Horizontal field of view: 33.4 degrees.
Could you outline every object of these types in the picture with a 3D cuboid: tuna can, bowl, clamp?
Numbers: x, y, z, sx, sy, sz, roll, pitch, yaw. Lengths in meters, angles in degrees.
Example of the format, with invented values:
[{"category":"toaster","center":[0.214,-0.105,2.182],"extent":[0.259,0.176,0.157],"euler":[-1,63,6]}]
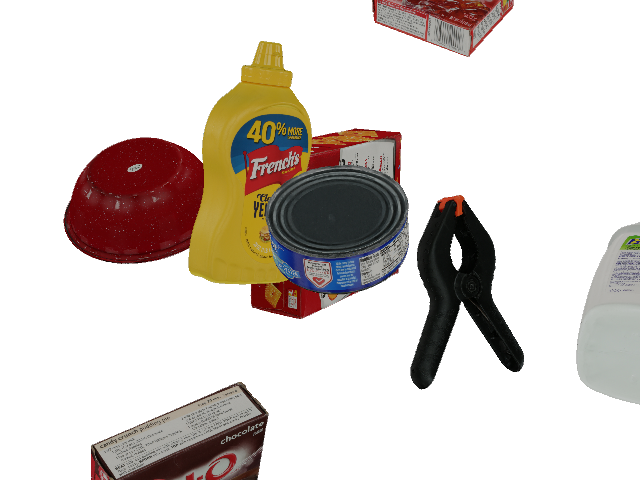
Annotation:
[{"category":"tuna can","center":[0.011,-0.007,0.646],"extent":[0.086,0.034,0.086],"euler":[-4,41,3]},{"category":"bowl","center":[-0.174,-0.051,1.030],"extent":[0.162,0.055,0.162],"euler":[-4,42,4]},{"category":"clamp","center":[0.117,0.049,0.947],"extent":[0.120,0.171,0.039],"euler":[-16,1,-36]}]

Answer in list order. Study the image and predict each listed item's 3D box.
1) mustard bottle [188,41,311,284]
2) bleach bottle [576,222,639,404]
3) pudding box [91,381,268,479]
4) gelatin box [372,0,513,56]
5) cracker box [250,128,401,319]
[{"category":"mustard bottle","center":[-0.051,-0.063,0.858],"extent":[0.096,0.192,0.058],"euler":[0,12,-40]},{"category":"bleach bottle","center":[0.244,0.035,0.747],"extent":[0.103,0.068,0.250],"euler":[9,20,19]},{"category":"pudding box","center":[-0.092,0.150,0.690],"extent":[0.113,0.090,0.039],"euler":[-22,51,-32]},{"category":"gelatin box","center":[0.096,-0.187,0.833],"extent":[0.089,0.030,0.073],"euler":[26,54,24]},{"category":"cracker box","center":[0.009,-0.026,1.126],"extent":[0.072,0.164,0.213],"euler":[8,15,30]}]
